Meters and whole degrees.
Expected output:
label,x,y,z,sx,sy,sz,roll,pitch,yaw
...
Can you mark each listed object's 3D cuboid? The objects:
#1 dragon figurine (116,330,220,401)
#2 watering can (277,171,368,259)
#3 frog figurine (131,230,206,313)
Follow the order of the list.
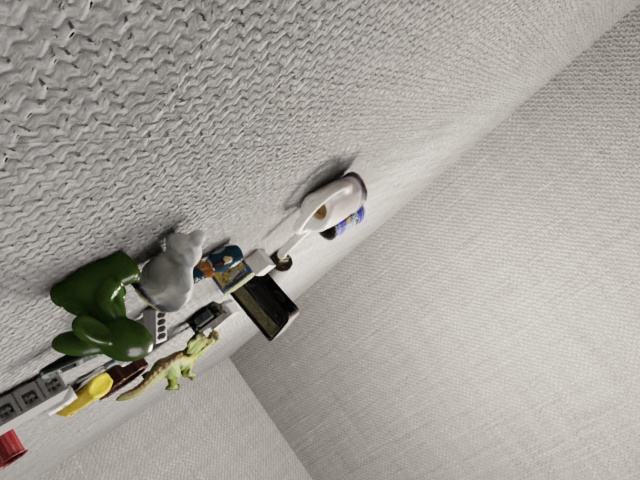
label,x,y,z,sx,sy,sz,roll,pitch,yaw
dragon figurine,-0.475,0.394,1.728,0.240,0.123,0.413,-55,166,19
watering can,0.004,-0.072,1.425,0.227,0.105,0.341,-31,168,-37
frog figurine,-0.268,0.052,0.966,0.161,0.121,0.138,-44,-155,-13
